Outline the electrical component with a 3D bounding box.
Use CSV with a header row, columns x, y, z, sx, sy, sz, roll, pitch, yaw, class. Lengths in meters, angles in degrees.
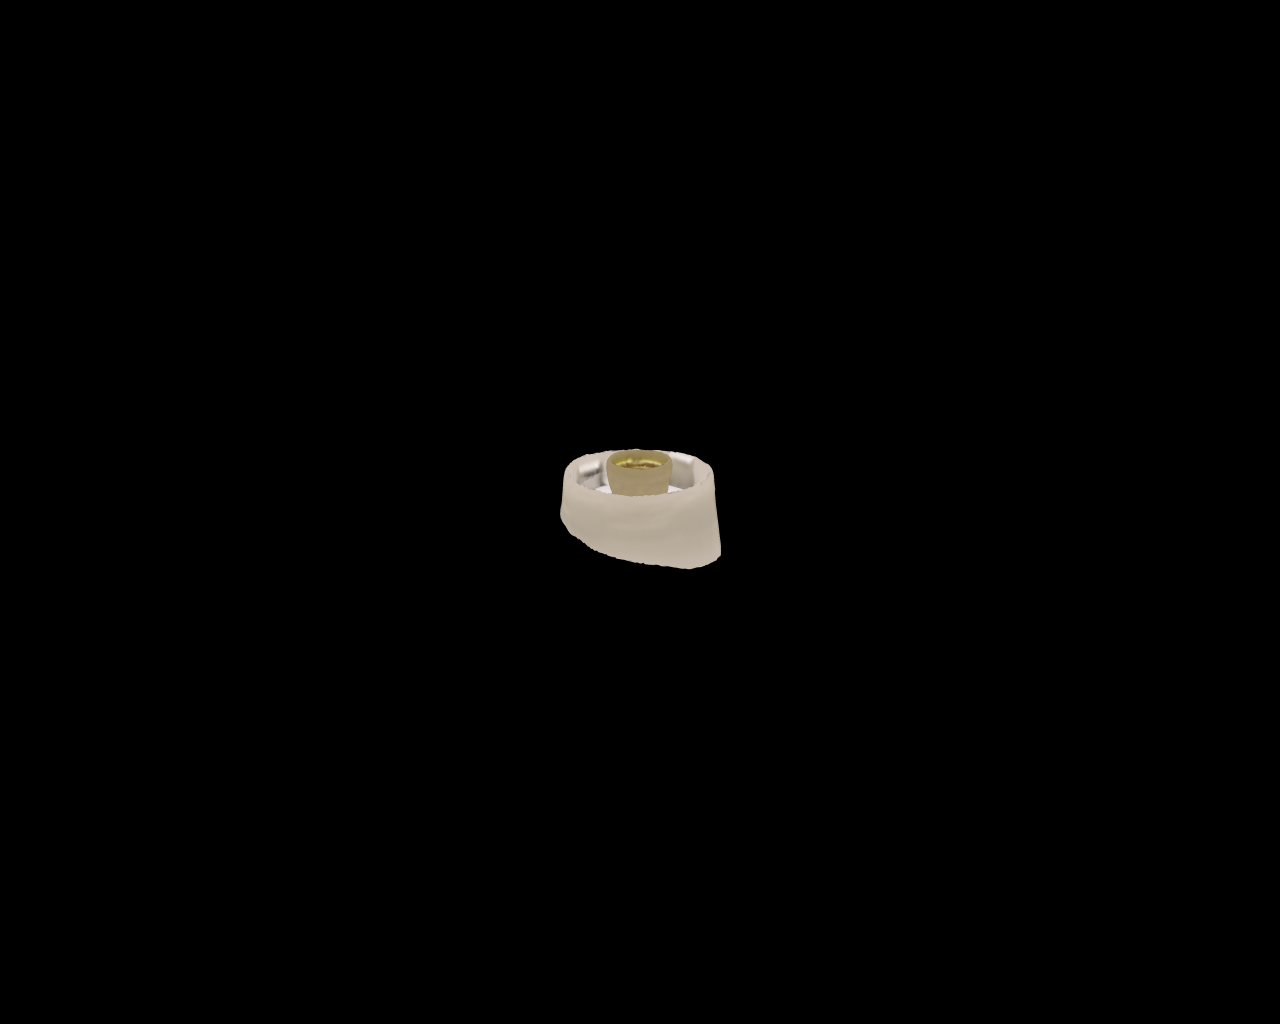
x,y,z,sx,sy,sz,roll,pitch,yaw,class
0.001,-0.003,0.650,0.099,0.064,0.099,0,20,0,electrical component
